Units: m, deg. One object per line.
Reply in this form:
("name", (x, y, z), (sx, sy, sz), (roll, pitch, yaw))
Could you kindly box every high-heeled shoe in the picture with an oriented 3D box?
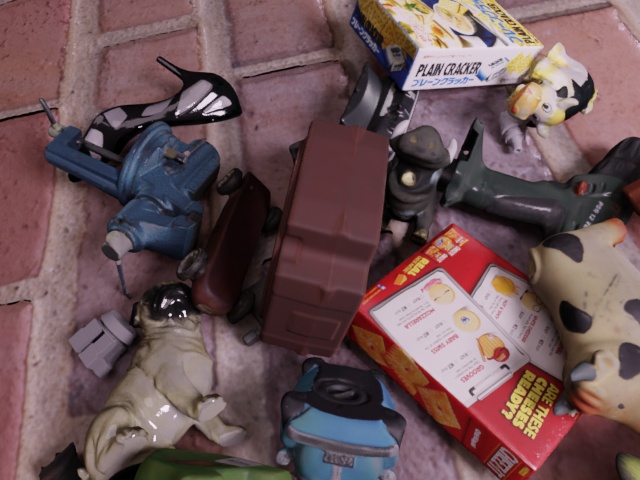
("high-heeled shoe", (-0.232, -0.149, 0.772), (0.145, 0.086, 0.248), (37, 87, -7))

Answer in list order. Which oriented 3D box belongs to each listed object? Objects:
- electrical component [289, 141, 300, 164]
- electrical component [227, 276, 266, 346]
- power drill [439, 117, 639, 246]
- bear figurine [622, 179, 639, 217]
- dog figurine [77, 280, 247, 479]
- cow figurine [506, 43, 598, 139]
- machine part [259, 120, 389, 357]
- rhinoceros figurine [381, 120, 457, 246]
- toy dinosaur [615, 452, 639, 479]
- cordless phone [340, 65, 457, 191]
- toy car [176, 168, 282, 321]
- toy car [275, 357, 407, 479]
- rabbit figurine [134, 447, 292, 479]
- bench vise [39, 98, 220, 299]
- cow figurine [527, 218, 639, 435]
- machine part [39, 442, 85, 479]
("electrical component", (0.014, -0.071, 0.673), (0.048, 0.074, 0.119), (-32, 63, -12))
("electrical component", (-0.059, 0.077, 0.621), (0.094, 0.021, 0.063), (-35, 61, -15))
("power drill", (0.257, -0.063, 0.627), (0.207, 0.086, 0.232), (27, 69, 4))
("bear figurine", (0.425, -0.003, 0.534), (0.132, 0.195, 0.120), (-36, 16, 17))
("dog figurine", (-0.184, 0.144, 0.559), (0.172, 0.121, 0.191), (-21, 48, -20))
("cow figurine", (0.296, -0.178, 0.681), (0.098, 0.068, 0.167), (41, 49, 4))
("machine part", (-0.001, -0.002, 0.542), (0.087, 0.200, 0.201), (14, 53, -3))
("rhinoceros figurine", (0.105, -0.060, 0.590), (0.073, 0.190, 0.112), (26, 81, 13))
("toy dinosaur", (0.293, 0.268, 0.385), (0.199, 0.105, 0.471), (36, 62, 9))
("cordless phone", (0.120, -0.140, 0.709), (0.184, 0.088, 0.146), (20, 62, 6))
("toy car", (-0.101, 0.000, 0.620), (0.053, 0.089, 0.202), (-28, 34, 34))
("toy car", (0.014, 0.179, 0.496), (0.109, 0.162, 0.102), (11, 98, 0))
("rabbit figurine", (-0.117, 0.259, 0.418), (0.159, 0.121, 0.170), (-4, 72, 32))
("bench vise", (-0.244, -0.074, 0.669), (0.241, 0.128, 0.223), (26, 57, 2))
("cow figurine", (0.241, 0.073, 0.462), (0.127, 0.085, 0.195), (-9, 47, -4))
("machine part", (-0.230, 0.268, 0.520), (0.084, 0.039, 0.139), (-36, 63, -8))
